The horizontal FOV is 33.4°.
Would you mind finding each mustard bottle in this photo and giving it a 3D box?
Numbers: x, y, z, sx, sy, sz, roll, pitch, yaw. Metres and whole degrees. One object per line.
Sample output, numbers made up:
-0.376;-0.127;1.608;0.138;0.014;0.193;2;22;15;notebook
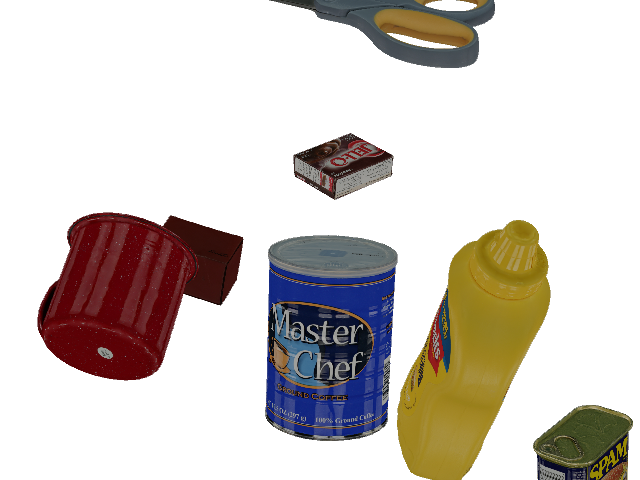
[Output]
0.092;0.057;0.626;0.058;0.096;0.192;14;-41;1;mustard bottle

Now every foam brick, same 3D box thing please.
-0.121;0.019;1.034;0.078;0.051;0.053;17;34;7;foam brick

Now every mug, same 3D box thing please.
-0.147;0.042;0.722;0.117;0.081;0.093;-9;-39;29;mug

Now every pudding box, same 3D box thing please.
0.032;-0.105;1.493;0.113;0.039;0.090;-26;40;-33;pudding box

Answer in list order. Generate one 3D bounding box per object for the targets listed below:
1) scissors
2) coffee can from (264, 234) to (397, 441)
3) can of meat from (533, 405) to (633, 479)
0.025;-0.158;0.691;0.202;0.016;0.096;28;50;32;scissors
0.007;0.076;0.860;0.103;0.140;0.103;2;15;-1;coffee can
0.236;0.209;0.957;0.058;0.084;0.101;13;27;40;can of meat
